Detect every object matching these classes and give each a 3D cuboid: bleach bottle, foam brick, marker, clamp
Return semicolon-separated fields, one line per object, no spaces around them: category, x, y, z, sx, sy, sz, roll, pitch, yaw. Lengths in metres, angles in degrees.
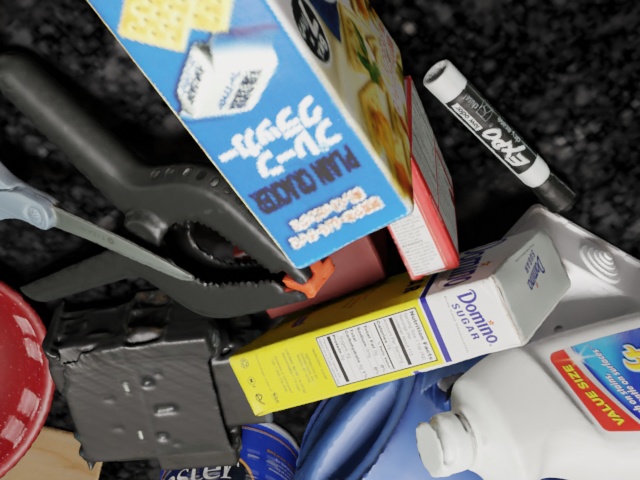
bleach bottle;0.172;0.092;0.578;0.250;0.102;0.068;-10;152;-21
foam brick;-0.004;0.001;0.622;0.078;0.053;0.051;-20;123;16
marker;0.104;-0.055;0.600;0.020;0.020;0.121;-37;118;24
clamp;-0.094;-0.002;0.594;0.210;0.036;0.165;23;131;15

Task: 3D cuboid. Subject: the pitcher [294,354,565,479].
pitcher;0.114;0.171;0.674;0.242;0.149;0.145;35;78;-14

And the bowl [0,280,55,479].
bowl;-0.249;0.085;0.659;0.161;0.055;0.162;-11;111;-30

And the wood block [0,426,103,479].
wood block;-0.262;0.173;0.727;0.206;0.090;0.091;16;124;-10

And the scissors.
scissors;-0.165;-0.008;0.598;0.202;0.016;0.096;35;135;4

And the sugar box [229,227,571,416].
sugar box;0.044;0.046;0.602;0.177;0.093;0.048;-24;95;32

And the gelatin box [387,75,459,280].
gelatin box;0.048;-0.034;0.572;0.030;0.089;0.073;-17;124;16

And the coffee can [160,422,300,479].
coffee can;-0.063;0.201;0.712;0.103;0.140;0.103;0;126;0
